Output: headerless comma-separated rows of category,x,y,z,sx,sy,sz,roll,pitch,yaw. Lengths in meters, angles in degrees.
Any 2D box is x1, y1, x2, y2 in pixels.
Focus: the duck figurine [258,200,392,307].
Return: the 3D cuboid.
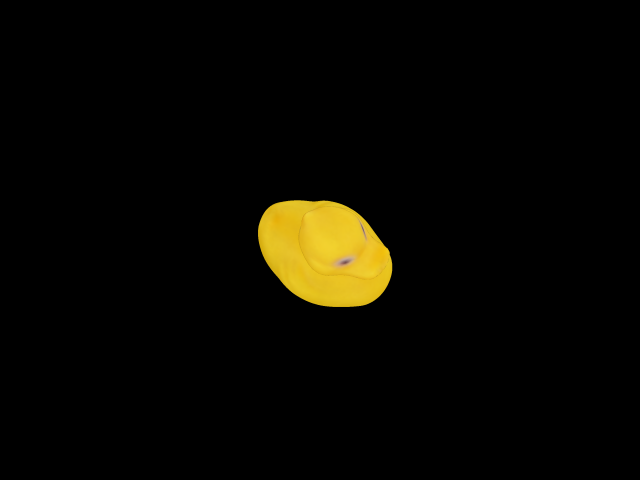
duck figurine,0.004,0.001,0.400,0.104,0.086,0.077,27,76,7
